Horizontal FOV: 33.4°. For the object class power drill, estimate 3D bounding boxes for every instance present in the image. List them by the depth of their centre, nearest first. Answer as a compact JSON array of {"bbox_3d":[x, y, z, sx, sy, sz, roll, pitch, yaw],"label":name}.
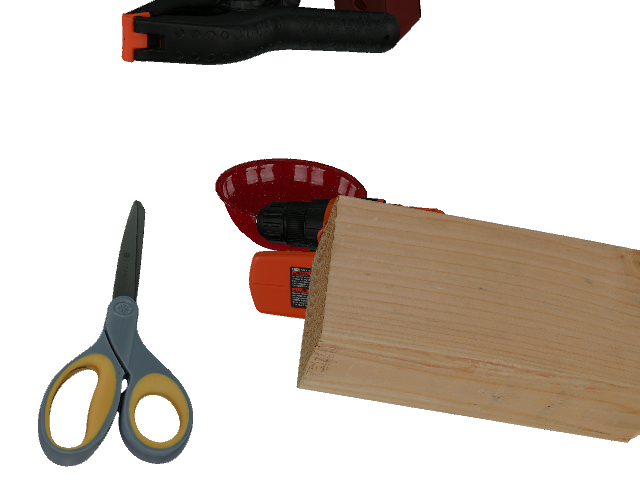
[{"bbox_3d":[0.006,0.008,0.918,0.185,0.057,0.187,3,20,19],"label":"power drill"}]

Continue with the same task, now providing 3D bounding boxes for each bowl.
[{"bbox_3d":[-0.033,-0.032,1.140,0.162,0.055,0.162,4,28,-2],"label":"bowl"}]

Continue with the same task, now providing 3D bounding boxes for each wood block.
[{"bbox_3d":[0.098,0.049,0.628,0.206,0.091,0.090,10,-29,-6],"label":"wood block"}]

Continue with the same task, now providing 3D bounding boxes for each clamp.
[{"bbox_3d":[-0.049,-0.139,0.669,0.171,0.039,0.120,-7,22,-27],"label":"clamp"}]

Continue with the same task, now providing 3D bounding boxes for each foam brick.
[{"bbox_3d":[0.045,-0.201,0.848,0.053,0.051,0.078,25,-31,25],"label":"foam brick"}]

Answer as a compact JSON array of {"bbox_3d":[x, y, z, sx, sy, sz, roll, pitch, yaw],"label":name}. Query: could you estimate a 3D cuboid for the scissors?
[{"bbox_3d":[-0.106,0.058,0.658,0.096,0.201,0.016,20,-43,0],"label":"scissors"}]
